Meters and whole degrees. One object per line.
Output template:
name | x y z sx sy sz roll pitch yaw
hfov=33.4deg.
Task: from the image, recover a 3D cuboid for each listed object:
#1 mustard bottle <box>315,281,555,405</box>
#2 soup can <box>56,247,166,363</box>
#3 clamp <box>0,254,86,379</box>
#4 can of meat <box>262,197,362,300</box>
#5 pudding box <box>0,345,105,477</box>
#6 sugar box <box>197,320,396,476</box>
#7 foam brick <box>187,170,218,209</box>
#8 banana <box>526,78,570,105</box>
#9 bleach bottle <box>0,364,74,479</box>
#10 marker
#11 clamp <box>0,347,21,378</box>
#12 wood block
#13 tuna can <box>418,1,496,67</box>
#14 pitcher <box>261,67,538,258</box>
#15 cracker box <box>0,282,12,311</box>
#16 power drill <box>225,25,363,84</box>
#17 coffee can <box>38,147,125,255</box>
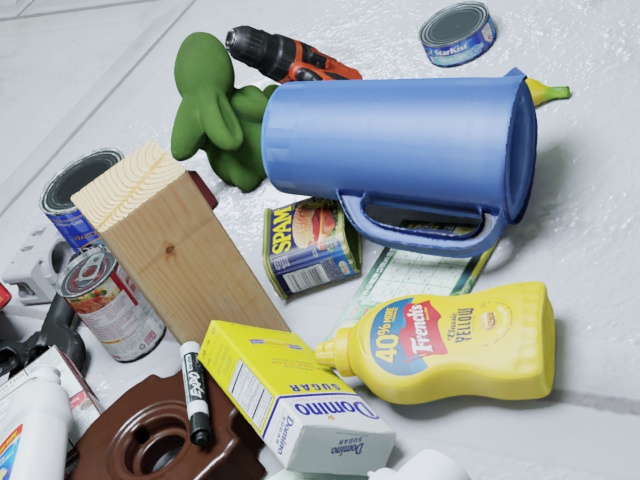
mustard bottle | 0.087 0.085 0.852 0.192 0.058 0.096 -7 47 21
soup can | -0.207 0.066 1.068 0.068 0.102 0.068 -20 37 15
clamp | -0.301 0.120 1.127 0.164 0.036 0.210 -36 38 9
can of meat | -0.007 0.001 1.042 0.084 0.057 0.102 -18 37 13
pudding box | -0.253 0.168 1.000 0.090 0.039 0.114 -38 57 -8
sugar box | -0.022 0.126 0.867 0.176 0.093 0.048 35 109 53
foam brick | -0.168 -0.045 1.219 0.078 0.051 0.053 5 48 39
banana | 0.160 -0.107 1.069 0.197 0.037 0.070 -42 37 -15
bleach bottle | -0.254 0.219 0.896 0.103 0.068 0.251 -42 34 36
marker | -0.104 0.129 0.895 0.020 0.020 0.121 -27 33 5
clamp | -0.392 0.166 1.090 0.172 0.039 0.120 -29 2 35
wood block | -0.121 0.025 0.966 0.090 0.206 0.090 -37 36 -11
tuna can | 0.159 -0.238 1.233 0.086 0.033 0.086 -20 36 15
pitcher | 0.071 -0.079 0.978 0.243 0.145 0.149 5 23 22
cracker box | -0.443 0.117 1.163 0.213 0.072 0.164 -45 12 -20
power drill | 0.002 -0.165 1.155 0.057 0.184 0.188 -61 38 19
coffee can | -0.218 -0.013 1.140 0.103 0.140 0.103 -20 36 15
